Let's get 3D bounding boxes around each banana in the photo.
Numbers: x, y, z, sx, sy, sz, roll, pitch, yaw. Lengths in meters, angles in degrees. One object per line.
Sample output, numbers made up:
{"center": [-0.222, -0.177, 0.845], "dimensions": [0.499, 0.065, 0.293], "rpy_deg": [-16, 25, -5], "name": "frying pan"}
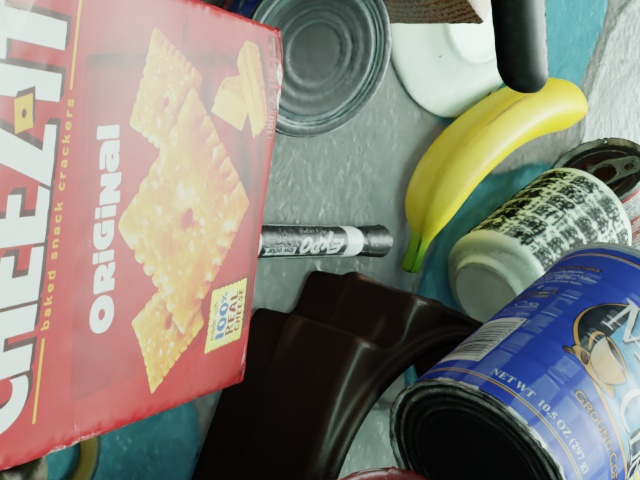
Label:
{"center": [0.109, -0.060, 0.660], "dimensions": [0.197, 0.037, 0.070], "rpy_deg": [-39, 152, -30], "name": "banana"}

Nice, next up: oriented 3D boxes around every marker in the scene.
{"center": [-0.004, 0.001, 0.568], "dimensions": [0.120, 0.020, 0.020], "rpy_deg": [0, 99, -45], "name": "marker"}

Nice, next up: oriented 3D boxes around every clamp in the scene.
{"center": [0.098, -0.167, 0.488], "dimensions": [0.120, 0.039, 0.171], "rpy_deg": [-50, 130, -28], "name": "clamp"}

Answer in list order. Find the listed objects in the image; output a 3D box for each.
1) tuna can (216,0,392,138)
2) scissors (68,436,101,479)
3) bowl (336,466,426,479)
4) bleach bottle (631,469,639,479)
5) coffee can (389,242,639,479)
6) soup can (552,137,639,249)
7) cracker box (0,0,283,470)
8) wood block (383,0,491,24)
{"center": [-0.009, -0.093, 0.513], "dimensions": [0.086, 0.034, 0.086], "rpy_deg": [-15, 120, -27], "name": "tuna can"}
{"center": [-0.148, 0.151, 0.457], "dimensions": [0.096, 0.016, 0.202], "rpy_deg": [9, 93, -46], "name": "scissors"}
{"center": [-0.007, 0.168, 0.455], "dimensions": [0.161, 0.055, 0.162], "rpy_deg": [-10, 105, -41], "name": "bowl"}
{"center": [0.197, 0.158, 0.725], "dimensions": [0.102, 0.068, 0.251], "rpy_deg": [-32, 104, -36], "name": "bleach bottle"}
{"center": [0.117, 0.077, 0.524], "dimensions": [0.140, 0.103, 0.103], "rpy_deg": [-33, 121, -36], "name": "coffee can"}
{"center": [0.206, -0.011, 0.743], "dimensions": [0.068, 0.069, 0.102], "rpy_deg": [-51, 131, -25], "name": "soup can"}
{"center": [-0.091, -0.014, 0.389], "dimensions": [0.213, 0.072, 0.164], "rpy_deg": [-7, 105, -68], "name": "cracker box"}
{"center": [0.068, -0.220, 0.541], "dimensions": [0.090, 0.090, 0.206], "rpy_deg": [40, 70, -43], "name": "wood block"}
